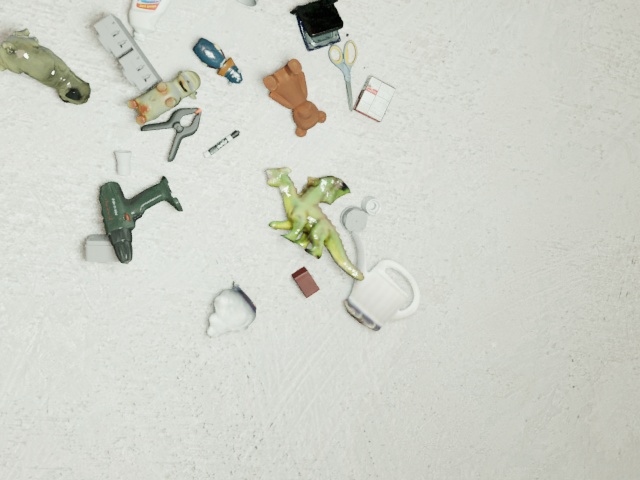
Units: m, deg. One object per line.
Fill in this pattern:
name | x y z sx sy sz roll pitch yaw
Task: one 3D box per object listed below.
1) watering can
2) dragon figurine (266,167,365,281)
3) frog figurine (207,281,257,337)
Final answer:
watering can | 0.161 0.145 1.611 0.344 0.105 0.224 42 90 -18
dragon figurine | 0.005 -0.076 1.519 0.409 0.122 0.244 30 86 -7
frog figurine | -0.270 0.222 1.518 0.161 0.124 0.135 -43 127 -13
